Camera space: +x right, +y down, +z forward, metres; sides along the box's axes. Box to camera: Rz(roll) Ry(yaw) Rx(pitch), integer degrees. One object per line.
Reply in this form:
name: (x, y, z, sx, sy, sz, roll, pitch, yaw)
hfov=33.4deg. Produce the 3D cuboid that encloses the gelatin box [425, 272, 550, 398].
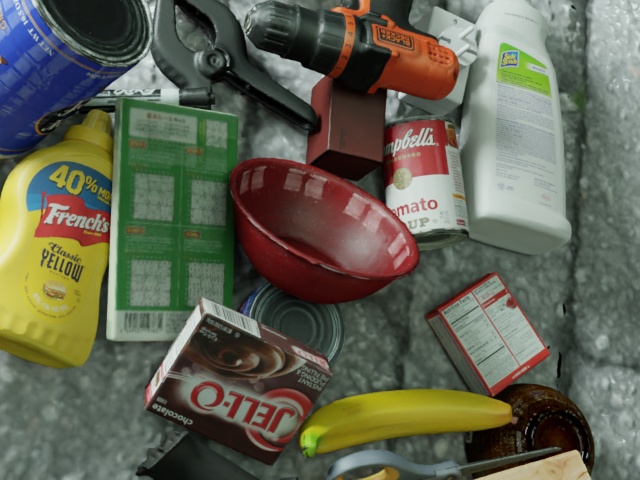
gelatin box: (0.143, 0.082, 0.918, 0.073, 0.030, 0.089, -30, 84, -27)

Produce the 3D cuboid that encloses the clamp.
clamp: (-0.078, -0.140, 0.877, 0.120, 0.039, 0.171, -19, 88, -25)

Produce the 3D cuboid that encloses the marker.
marker: (-0.142, -0.109, 0.832, 0.121, 0.020, 0.020, -3, 76, -6)

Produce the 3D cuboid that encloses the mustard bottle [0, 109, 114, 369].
mustard bottle: (-0.189, -0.009, 0.780, 0.096, 0.058, 0.191, 29, 64, -32)

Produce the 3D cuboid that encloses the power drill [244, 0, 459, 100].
power drill: (0.023, -0.207, 0.900, 0.184, 0.057, 0.187, 13, 53, -21)

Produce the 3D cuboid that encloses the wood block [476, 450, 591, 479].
wood block: (0.101, 0.234, 0.777, 0.205, 0.090, 0.091, -13, 63, -16)

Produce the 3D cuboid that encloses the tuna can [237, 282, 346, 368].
tuna can: (-0.023, 0.072, 0.847, 0.086, 0.034, 0.086, 6, 74, -22)

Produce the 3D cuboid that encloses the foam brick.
foam brick: (0.022, -0.098, 0.903, 0.053, 0.051, 0.078, 11, 72, -19)

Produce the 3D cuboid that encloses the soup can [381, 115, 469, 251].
soup can: (0.088, -0.047, 0.908, 0.068, 0.069, 0.102, -1, 77, -24)

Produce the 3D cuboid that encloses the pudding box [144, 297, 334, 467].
pudding box: (-0.060, 0.105, 0.791, 0.113, 0.039, 0.090, 29, 103, -16)

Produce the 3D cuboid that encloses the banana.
banana: (0.058, 0.146, 0.846, 0.197, 0.070, 0.037, -6, 111, -29)

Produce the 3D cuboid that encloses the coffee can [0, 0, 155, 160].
coffee can: (-0.199, -0.133, 0.747, 0.102, 0.141, 0.103, 29, 46, -36)

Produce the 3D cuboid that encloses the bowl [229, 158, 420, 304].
bowl: (-0.005, 0.001, 0.836, 0.162, 0.055, 0.162, 21, 27, -12)

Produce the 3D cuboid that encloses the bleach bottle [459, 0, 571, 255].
bleach bottle: (0.180, -0.119, 0.973, 0.102, 0.068, 0.251, 15, 68, -21)

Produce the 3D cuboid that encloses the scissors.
scissors: (0.088, 0.172, 0.816, 0.201, 0.096, 0.016, -20, 49, -1)
